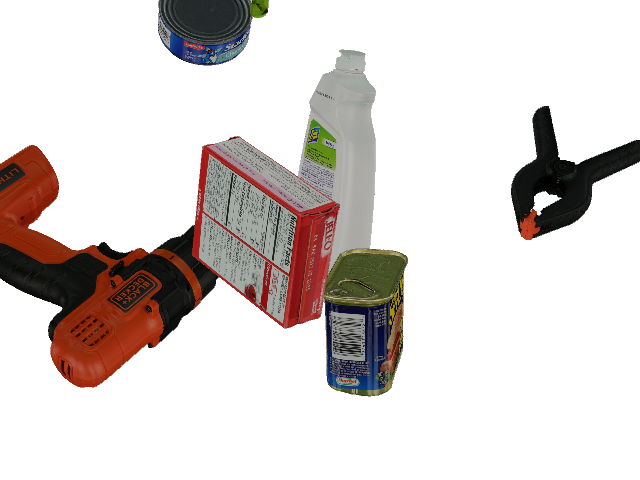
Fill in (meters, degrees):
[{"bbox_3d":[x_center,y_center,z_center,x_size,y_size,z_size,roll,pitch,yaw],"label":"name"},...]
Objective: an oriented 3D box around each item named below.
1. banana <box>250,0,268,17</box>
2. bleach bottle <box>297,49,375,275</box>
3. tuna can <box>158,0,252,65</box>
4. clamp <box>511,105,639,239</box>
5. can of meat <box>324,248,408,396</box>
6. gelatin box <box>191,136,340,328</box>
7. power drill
[{"bbox_3d":[-0.101,-0.192,0.682,0.198,0.069,0.037,19,-34,29],"label":"banana"},{"bbox_3d":[0.021,-0.075,1.142,0.067,0.251,0.103,-8,24,-40],"label":"bleach bottle"},{"bbox_3d":[-0.106,-0.202,0.978,0.086,0.086,0.034,0,-32,-11],"label":"tuna can"},{"bbox_3d":[0.238,-0.072,1.088,0.120,0.039,0.171,29,55,31],"label":"clamp"},{"bbox_3d":[0.036,0.064,0.848,0.057,0.084,0.102,4,22,13],"label":"can of meat"},{"bbox_3d":[-0.032,-0.005,0.587,0.030,0.073,0.089,-20,41,-39],"label":"gelatin box"},{"bbox_3d":[-0.170,0.003,0.792,0.188,0.057,0.184,31,50,21],"label":"power drill"}]
